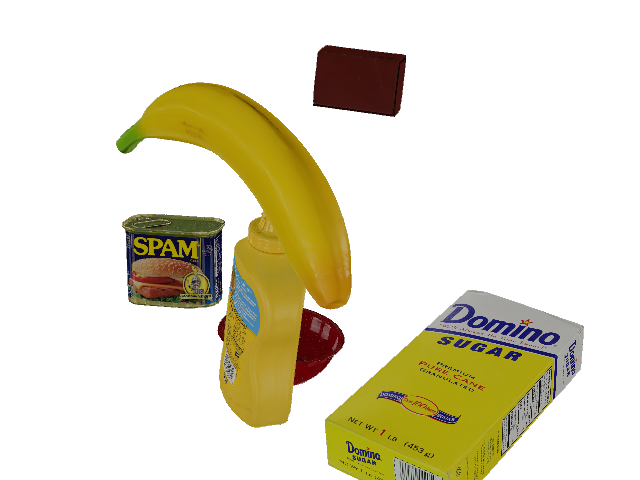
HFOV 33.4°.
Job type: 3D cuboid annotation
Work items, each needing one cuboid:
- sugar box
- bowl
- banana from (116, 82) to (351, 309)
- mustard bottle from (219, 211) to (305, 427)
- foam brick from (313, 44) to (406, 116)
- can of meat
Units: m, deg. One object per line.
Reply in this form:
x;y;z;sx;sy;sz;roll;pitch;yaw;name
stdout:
0.092;0.099;0.700;0.093;0.048;0.175;19;40;33;sugar box
-0.052;0.140;1.362;0.162;0.055;0.162;5;22;-2;bowl
-0.040;-0.039;0.589;0.037;0.070;0.198;-3;31;-46;banana
-0.046;0.054;0.887;0.058;0.192;0.096;-4;32;-19;mustard bottle
0.036;-0.147;0.979;0.078;0.051;0.053;9;18;9;foam brick
-0.150;0.022;1.099;0.102;0.084;0.057;4;17;9;can of meat
